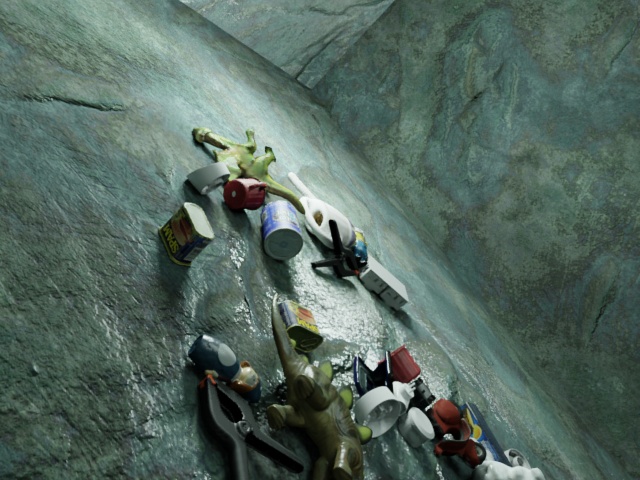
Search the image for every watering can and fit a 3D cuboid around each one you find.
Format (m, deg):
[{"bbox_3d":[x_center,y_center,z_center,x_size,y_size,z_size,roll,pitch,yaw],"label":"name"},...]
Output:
[{"bbox_3d":[0.005,-0.088,1.742,0.222,0.103,0.355,31,24,-41],"label":"watering can"}]

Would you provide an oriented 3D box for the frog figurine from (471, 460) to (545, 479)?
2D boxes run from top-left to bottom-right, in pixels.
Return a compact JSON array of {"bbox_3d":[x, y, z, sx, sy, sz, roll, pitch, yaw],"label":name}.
[{"bbox_3d":[0.456,0.583,1.254,0.136,0.158,0.125,39,18,-22],"label":"frog figurine"}]

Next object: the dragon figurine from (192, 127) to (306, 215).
[{"bbox_3d":[-0.226,-0.203,1.548,0.412,0.120,0.246,47,35,8],"label":"dragon figurine"}]
